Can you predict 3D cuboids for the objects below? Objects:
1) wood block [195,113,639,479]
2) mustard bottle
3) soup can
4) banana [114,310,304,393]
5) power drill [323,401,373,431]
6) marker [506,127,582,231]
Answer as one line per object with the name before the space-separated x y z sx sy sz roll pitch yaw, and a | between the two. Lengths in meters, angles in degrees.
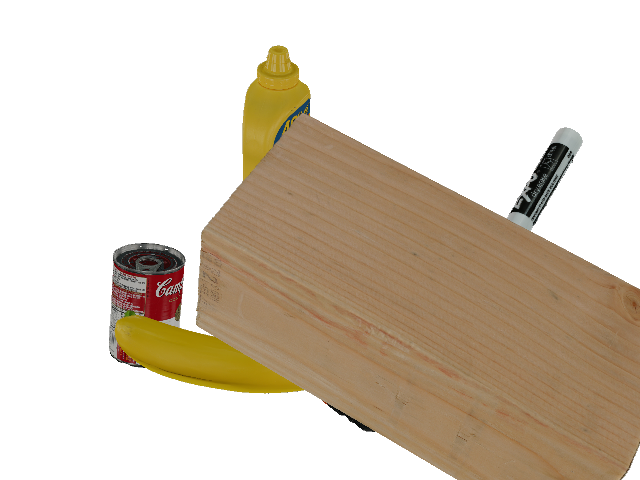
wood block | 0.052 0.039 0.508 0.206 0.090 0.090 29 -34 12
mustard bottle | -0.044 -0.106 1.075 0.058 0.192 0.096 19 40 21
soup can | -0.167 0.062 1.022 0.068 0.102 0.068 6 21 -3
banana | -0.082 0.083 0.803 0.198 0.037 0.069 13 29 21
power drill | 0.041 0.104 1.226 0.057 0.188 0.185 12 16 -42
marker | 0.140 -0.026 0.702 0.020 0.121 0.020 27 -27 15
